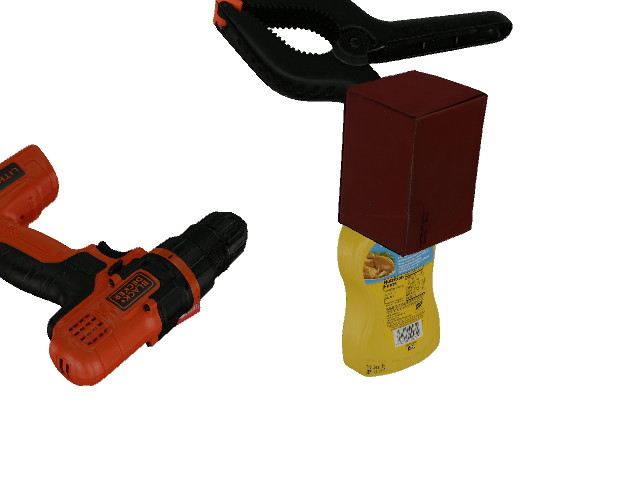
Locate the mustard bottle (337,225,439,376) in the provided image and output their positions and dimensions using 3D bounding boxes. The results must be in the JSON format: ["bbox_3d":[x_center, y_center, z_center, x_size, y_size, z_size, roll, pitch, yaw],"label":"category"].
[{"bbox_3d":[0.060,0.020,0.953,0.096,0.192,0.058,-18,26,-30],"label":"mustard bottle"}]

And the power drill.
[{"bbox_3d":[-0.171,0.002,0.795,0.188,0.057,0.184,31,50,21],"label":"power drill"}]

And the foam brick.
[{"bbox_3d":[0.045,-0.041,0.543,0.052,0.078,0.051,-20,36,-36],"label":"foam brick"}]

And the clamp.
[{"bbox_3d":[0.024,-0.117,0.736,0.210,0.164,0.036,15,-31,-3],"label":"clamp"}]

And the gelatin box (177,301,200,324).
[{"bbox_3d":[-0.169,0.055,1.004,0.089,0.030,0.073,18,26,26],"label":"gelatin box"}]
